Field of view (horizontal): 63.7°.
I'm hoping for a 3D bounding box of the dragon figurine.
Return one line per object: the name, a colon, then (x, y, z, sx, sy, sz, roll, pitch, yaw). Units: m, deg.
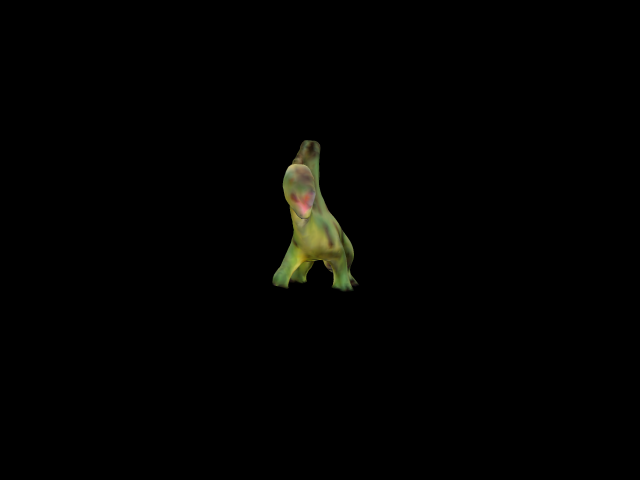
dragon figurine: (0.003, -0.043, 0.850, 0.122, 0.242, 0.411, 0, 2, 8)
